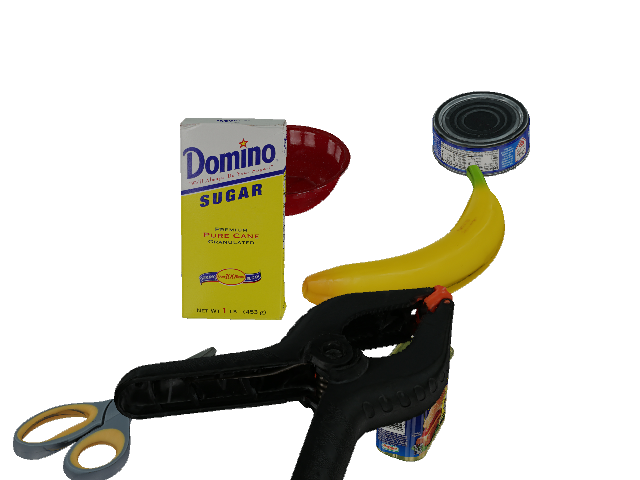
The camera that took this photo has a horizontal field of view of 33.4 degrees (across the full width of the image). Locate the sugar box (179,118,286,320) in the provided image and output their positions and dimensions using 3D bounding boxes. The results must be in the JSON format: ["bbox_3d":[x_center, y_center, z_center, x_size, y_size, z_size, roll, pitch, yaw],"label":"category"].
[{"bbox_3d":[-0.077,-0.019,0.948,0.093,0.176,0.048,0,14,1],"label":"sugar box"}]

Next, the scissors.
[{"bbox_3d":[-0.142,0.138,0.848,0.201,0.016,0.096,-17,36,-36],"label":"scissors"}]

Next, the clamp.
[{"bbox_3d":[0.007,0.071,0.484,0.171,0.039,0.120,-22,48,-28],"label":"clamp"}]

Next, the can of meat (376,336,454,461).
[{"bbox_3d":[0.092,0.157,1.060,0.057,0.084,0.102,12,27,21],"label":"can of meat"}]

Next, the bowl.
[{"bbox_3d":[-0.045,-0.076,1.281,0.162,0.055,0.162,-2,35,1],"label":"bowl"}]

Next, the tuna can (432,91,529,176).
[{"bbox_3d":[0.141,-0.095,0.938,0.086,0.034,0.086,-5,41,4],"label":"tuna can"}]

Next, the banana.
[{"bbox_3d":[0.074,0.012,0.751,0.070,0.037,0.197,36,47,25],"label":"banana"}]
